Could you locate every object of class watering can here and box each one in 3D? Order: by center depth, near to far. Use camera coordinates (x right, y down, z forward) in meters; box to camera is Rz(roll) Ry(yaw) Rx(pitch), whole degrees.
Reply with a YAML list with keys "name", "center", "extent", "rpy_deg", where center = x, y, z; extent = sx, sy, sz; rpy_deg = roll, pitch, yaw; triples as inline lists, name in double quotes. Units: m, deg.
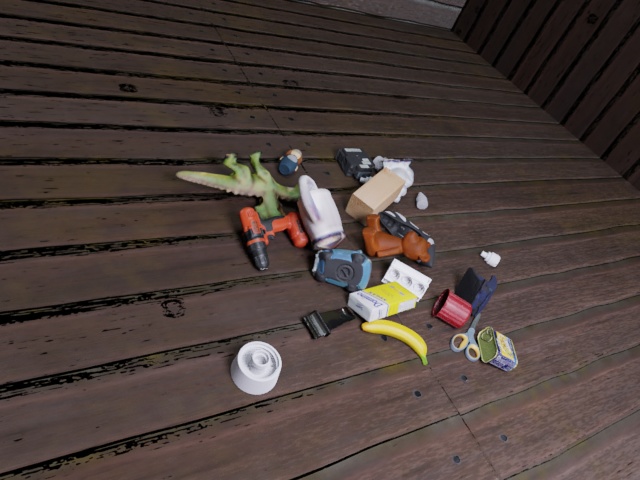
- name: "watering can"
  center: [0.005, -0.077, 1.521]
  extent: [0.104, 0.226, 0.347]
  rpy_deg: [-21, -7, 9]

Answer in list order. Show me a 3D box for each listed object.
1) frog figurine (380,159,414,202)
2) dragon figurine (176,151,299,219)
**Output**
- name: "frog figurine"
  center: [0.280, -0.211, 1.891]
  extent: [0.137, 0.161, 0.121]
  rpy_deg: [4, -11, -25]
- name: "dragon figurine"
  center: [-0.200, -0.135, 1.536]
  extent: [0.413, 0.246, 0.119]
  rpy_deg: [-16, -28, -37]
